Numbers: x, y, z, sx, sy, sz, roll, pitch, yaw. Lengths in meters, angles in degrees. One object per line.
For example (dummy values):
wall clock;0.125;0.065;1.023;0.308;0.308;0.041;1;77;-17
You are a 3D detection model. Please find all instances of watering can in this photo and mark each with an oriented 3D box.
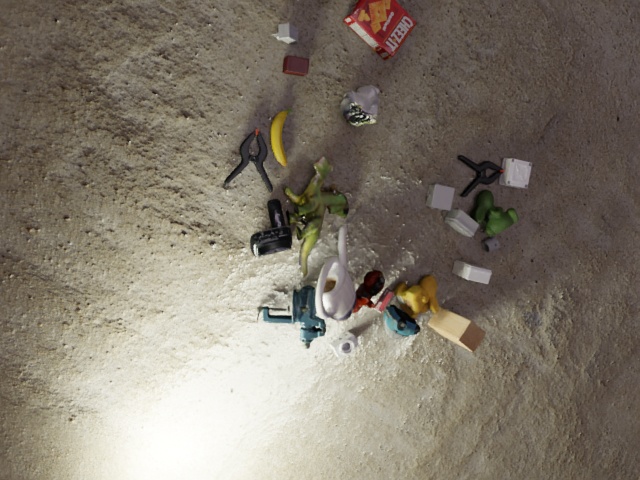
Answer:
watering can;0.068;0.135;1.812;0.219;0.104;0.356;64;37;-42

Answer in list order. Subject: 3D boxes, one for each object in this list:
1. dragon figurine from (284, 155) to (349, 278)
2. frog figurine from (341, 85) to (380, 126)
dragon figurine;0.005;-0.091;1.799;0.244;0.123;0.404;-16;110;-26
frog figurine;0.145;-0.484;1.820;0.137;0.120;0.163;23;52;-13
